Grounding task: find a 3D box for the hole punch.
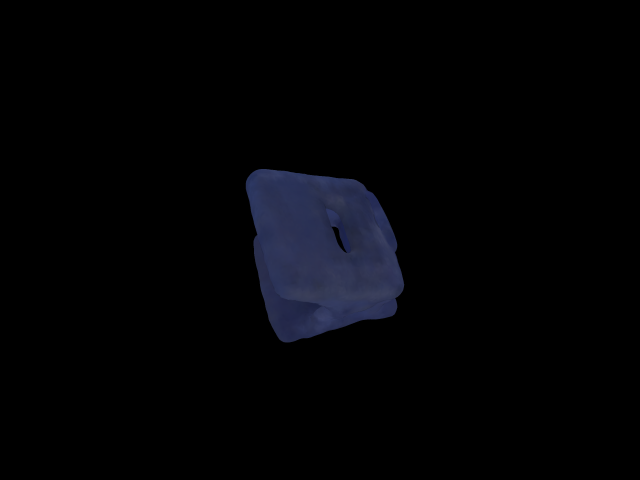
[{"bbox_3d":[0.004,0.001,0.400,0.101,0.091,0.108,-14,57,-9],"label":"hole punch"}]
